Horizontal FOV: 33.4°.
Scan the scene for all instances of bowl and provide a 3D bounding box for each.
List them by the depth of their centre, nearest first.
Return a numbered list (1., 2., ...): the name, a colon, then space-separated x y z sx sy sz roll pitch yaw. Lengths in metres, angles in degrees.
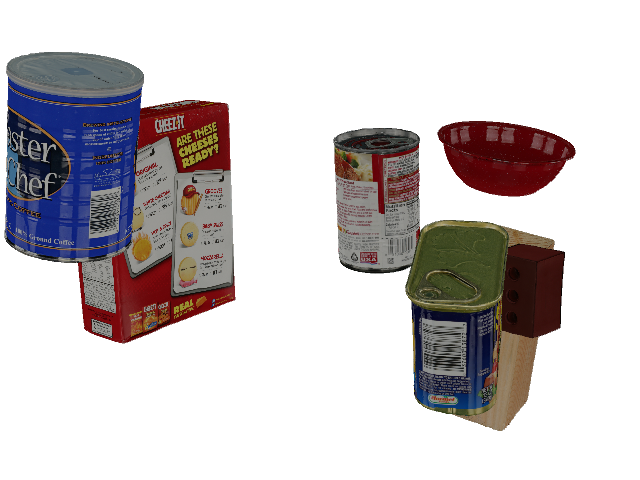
1. bowl: 0.215 -0.093 1.260 0.162 0.055 0.162 5 23 -2

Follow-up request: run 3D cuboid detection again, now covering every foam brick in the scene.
1. foam brick: 0.196 0.047 1.018 0.053 0.078 0.051 12 19 41

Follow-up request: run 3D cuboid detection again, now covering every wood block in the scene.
1. wood block: 0.195 0.096 1.209 0.090 0.206 0.090 16 24 25

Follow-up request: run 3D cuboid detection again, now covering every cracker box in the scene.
1. cracker box: -0.166 -0.024 1.071 0.072 0.214 0.163 11 20 37

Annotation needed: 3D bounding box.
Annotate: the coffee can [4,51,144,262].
1. coffee can: -0.195 -0.067 0.838 0.102 0.140 0.103 7 23 -3

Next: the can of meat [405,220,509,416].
1. can of meat: 0.088 0.048 0.673 0.057 0.084 0.102 3 30 12

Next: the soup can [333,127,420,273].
1. soup can: 0.046 -0.032 0.851 0.068 0.102 0.068 -2 20 1
